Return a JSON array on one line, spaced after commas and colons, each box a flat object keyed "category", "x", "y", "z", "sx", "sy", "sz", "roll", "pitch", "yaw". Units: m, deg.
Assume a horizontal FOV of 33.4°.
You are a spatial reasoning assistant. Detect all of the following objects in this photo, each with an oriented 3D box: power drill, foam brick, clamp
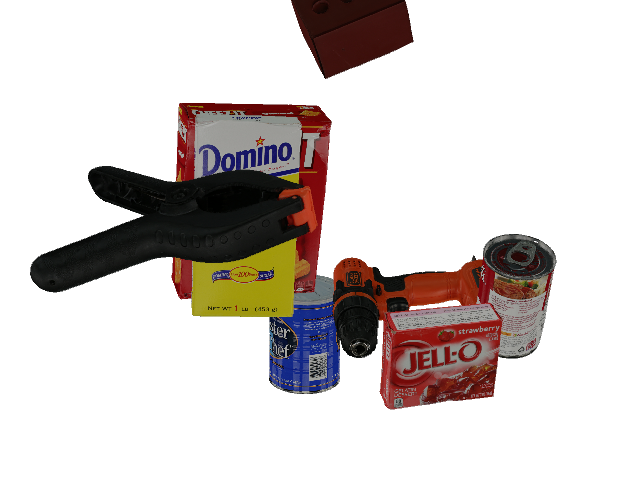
[{"category": "power drill", "x": 0.107, "y": 0.073, "z": 1.219, "sx": 0.187, "sy": 0.057, "sz": 0.184, "roll": -1, "pitch": 28, "yaw": -1}, {"category": "foam brick", "x": 0.025, "y": -0.170, "z": 0.816, "sx": 0.078, "sy": 0.053, "sz": 0.051, "roll": -23, "pitch": -33, "yaw": -1}, {"category": "clamp", "x": -0.091, "y": -0.008, "z": 0.653, "sx": 0.172, "sy": 0.039, "sz": 0.120, "roll": 0, "pitch": 41, "yaw": 22}]

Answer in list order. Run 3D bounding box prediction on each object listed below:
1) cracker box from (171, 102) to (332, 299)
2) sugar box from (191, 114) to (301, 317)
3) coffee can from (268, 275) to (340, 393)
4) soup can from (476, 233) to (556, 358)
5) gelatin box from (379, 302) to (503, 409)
[{"category": "cracker box", "x": -0.080, "y": -0.043, "z": 1.208, "sx": 0.164, "sy": 0.214, "sz": 0.072, "roll": -1, "pitch": 23, "yaw": -17}, {"category": "sugar box", "x": -0.067, "y": -0.021, "z": 0.945, "sx": 0.093, "sy": 0.176, "sz": 0.048, "roll": 0, "pitch": 15, "yaw": -7}, {"category": "coffee can", "x": -0.022, "y": 0.130, "z": 1.501, "sx": 0.103, "sy": 0.140, "sz": 0.103, "roll": 1, "pitch": 19, "yaw": 0}, {"category": "soup can", "x": 0.185, "y": 0.054, "z": 1.022, "sx": 0.068, "sy": 0.102, "sz": 0.068, "roll": 1, "pitch": 37, "yaw": -1}, {"category": "gelatin box", "x": 0.092, "y": 0.089, "z": 0.822, "sx": 0.089, "sy": 0.073, "sz": 0.030, "roll": -5, "pitch": 30, "yaw": -11}]
